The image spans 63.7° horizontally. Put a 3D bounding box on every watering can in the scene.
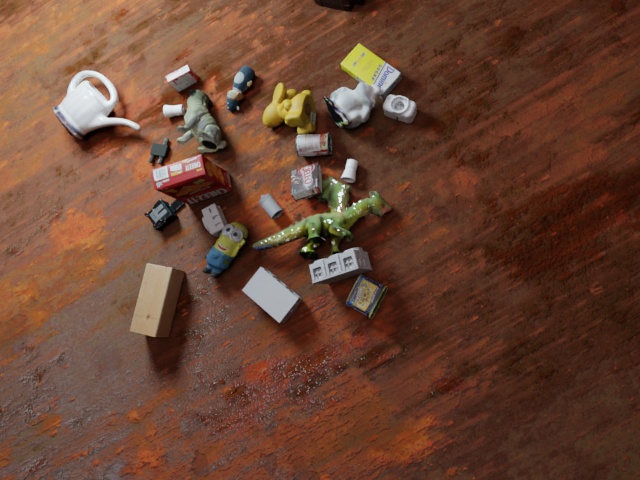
[{"bbox_3d":[-0.776,-0.435,1.769,0.224,0.103,0.351,-42,72,2],"label":"watering can"}]

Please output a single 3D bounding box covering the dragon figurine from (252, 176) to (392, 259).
[{"bbox_3d":[0.005,-0.077,1.533,0.410,0.120,0.248,1,60,15],"label":"dragon figurine"}]

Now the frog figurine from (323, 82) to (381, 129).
[{"bbox_3d":[0.107,-0.420,1.573,0.160,0.120,0.139,-36,58,-12],"label":"frog figurine"}]
